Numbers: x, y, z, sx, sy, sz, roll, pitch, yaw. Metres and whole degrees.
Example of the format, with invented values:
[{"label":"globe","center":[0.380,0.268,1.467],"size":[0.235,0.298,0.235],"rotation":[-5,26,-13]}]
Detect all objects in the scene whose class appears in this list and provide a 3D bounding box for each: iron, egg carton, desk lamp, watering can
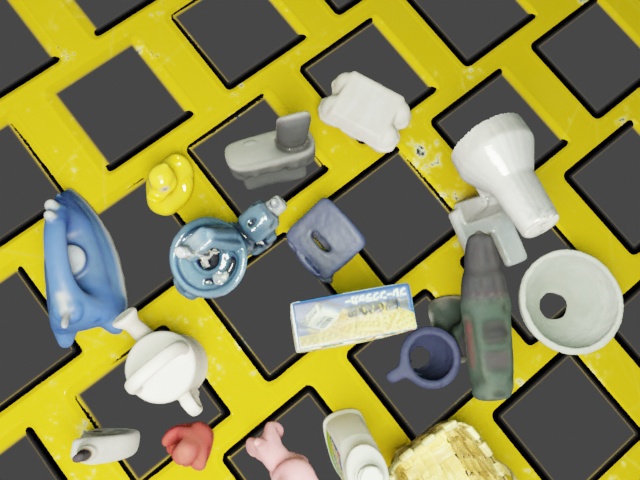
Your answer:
[{"label":"iron","center":[-0.380,0.025,0.864],"size":[0.118,0.141,0.258],"rotation":[-15,79,-6]},{"label":"egg carton","center":[0.077,-0.219,0.980],"size":[0.150,0.069,0.107],"rotation":[28,78,3]},{"label":"desk lamp","center":[0.280,-0.065,0.887],"size":[0.118,0.213,0.203],"rotation":[-20,80,-7]},{"label":"watering can","center":[-0.229,0.176,0.815],"size":[0.173,0.194,0.101],"rotation":[30,78,3]}]

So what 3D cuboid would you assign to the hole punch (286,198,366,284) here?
[{"label":"hole punch","center":[0.008,0.003,0.918],"size":[0.101,0.091,0.108],"rotation":[-41,83,-10]}]

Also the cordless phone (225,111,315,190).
[{"label":"cordless phone","center":[-0.079,-0.155,0.898],"size":[0.147,0.185,0.094],"rotation":[-19,80,-7]}]

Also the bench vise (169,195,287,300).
[{"label":"bench vise","center":[-0.147,-0.008,0.845],"size":[0.121,0.219,0.207],"rotation":[32,78,4]}]

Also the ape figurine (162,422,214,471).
[{"label":"ape figurine","center":[-0.194,0.306,0.842],"size":[0.076,0.092,0.078],"rotation":[-32,82,-9]}]

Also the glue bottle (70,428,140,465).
[{"label":"glue bottle","center":[-0.309,0.290,0.797],"size":[0.078,0.173,0.037],"rotation":[4,78,-2]}]

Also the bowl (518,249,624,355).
[{"label":"bowl","center":[0.393,0.103,0.929],"size":[0.167,0.074,0.167],"rotation":[1,78,-3]}]

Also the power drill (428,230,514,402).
[{"label":"power drill","center":[0.223,0.117,0.848],"size":[0.075,0.208,0.229],"rotation":[-7,79,-4]}]

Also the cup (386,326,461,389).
[{"label":"cup","center":[0.150,0.189,0.886],"size":[0.118,0.095,0.091],"rotation":[-26,81,-8]}]

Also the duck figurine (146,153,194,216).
[{"label":"duck figurine","center":[-0.248,-0.098,0.926],"size":[0.077,0.086,0.105],"rotation":[21,78,1]}]

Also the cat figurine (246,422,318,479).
[{"label":"cat figurine","center":[-0.053,0.332,0.832],"size":[0.067,0.117,0.128],"rotation":[-42,83,-10]}]
